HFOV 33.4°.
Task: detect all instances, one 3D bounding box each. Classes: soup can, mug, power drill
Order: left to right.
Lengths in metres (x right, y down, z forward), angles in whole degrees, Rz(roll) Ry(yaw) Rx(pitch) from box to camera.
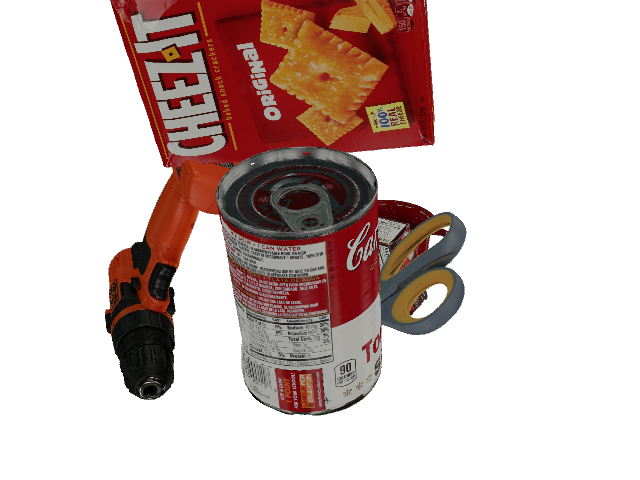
[{"bbox_3d":[-0.123,0.014,0.875,0.057,0.188,0.184,18,26,-26],"label":"power drill"},{"bbox_3d":[-0.007,0.019,0.473,0.068,0.102,0.068,-3,35,2],"label":"soup can"},{"bbox_3d":[0.094,0.009,1.229,0.117,0.081,0.093,3,25,-5],"label":"mug"}]

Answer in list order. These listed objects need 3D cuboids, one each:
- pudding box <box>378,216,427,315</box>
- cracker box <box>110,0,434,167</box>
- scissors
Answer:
[{"bbox_3d":[0.041,0.018,1.019,0.114,0.090,0.039,13,44,36],"label":"pudding box"},{"bbox_3d":[-0.028,-0.138,0.780,0.214,0.072,0.164,-5,-43,6],"label":"cracker box"},{"bbox_3d":[0.030,0.063,0.736,0.016,0.202,0.096,34,20,-29],"label":"scissors"}]
